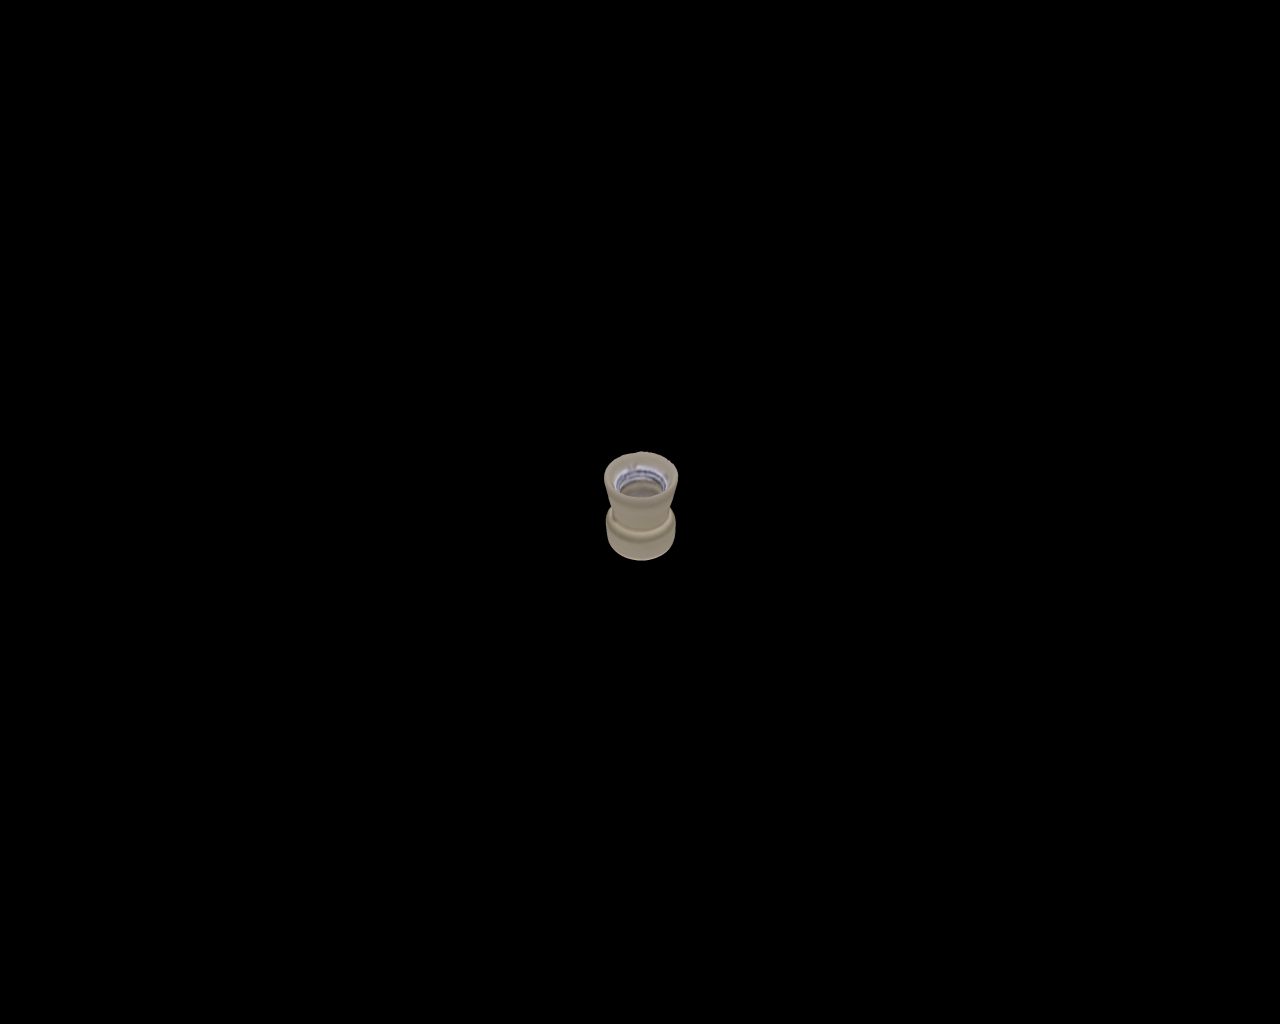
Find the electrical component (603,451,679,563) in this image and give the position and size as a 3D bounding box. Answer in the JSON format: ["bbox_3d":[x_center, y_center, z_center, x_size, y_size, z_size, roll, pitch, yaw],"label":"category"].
[{"bbox_3d":[0.001,-0.003,0.650,0.045,0.055,0.045,0,43,0],"label":"electrical component"}]
